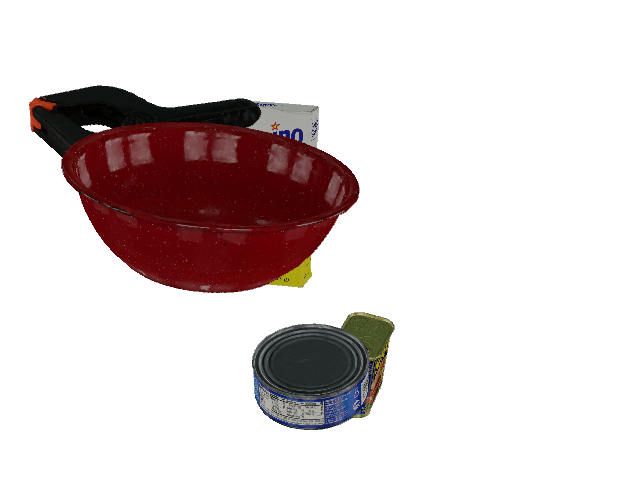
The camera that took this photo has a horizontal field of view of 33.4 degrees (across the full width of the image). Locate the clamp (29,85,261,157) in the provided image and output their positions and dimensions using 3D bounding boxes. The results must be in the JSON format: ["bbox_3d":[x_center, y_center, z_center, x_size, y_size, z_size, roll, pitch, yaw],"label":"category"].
[{"bbox_3d":[-0.127,-0.082,0.799,0.171,0.039,0.120,21,44,1],"label":"clamp"}]

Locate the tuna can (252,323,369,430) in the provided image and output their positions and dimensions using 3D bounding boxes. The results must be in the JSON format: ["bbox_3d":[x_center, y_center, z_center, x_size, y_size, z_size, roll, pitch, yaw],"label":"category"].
[{"bbox_3d":[-0.007,0.100,0.785,0.086,0.034,0.086,-1,32,0],"label":"tuna can"}]

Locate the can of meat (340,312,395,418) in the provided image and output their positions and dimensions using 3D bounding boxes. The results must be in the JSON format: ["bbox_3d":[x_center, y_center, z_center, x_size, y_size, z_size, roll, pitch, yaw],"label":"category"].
[{"bbox_3d":[0.045,0.145,1.238,0.057,0.084,0.102,14,25,12],"label":"can of meat"}]

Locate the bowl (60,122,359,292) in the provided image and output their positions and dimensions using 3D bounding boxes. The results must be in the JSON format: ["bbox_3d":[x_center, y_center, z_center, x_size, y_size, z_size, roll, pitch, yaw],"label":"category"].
[{"bbox_3d":[-0.062,-0.015,0.590,0.162,0.055,0.162,6,23,-3],"label":"bowl"}]

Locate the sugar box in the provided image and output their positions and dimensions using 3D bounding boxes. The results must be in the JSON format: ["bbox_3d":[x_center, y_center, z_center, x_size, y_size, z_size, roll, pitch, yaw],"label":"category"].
[{"bbox_3d":[-0.053,-0.046,1.051,0.093,0.176,0.048,5,17,10],"label":"sugar box"}]
